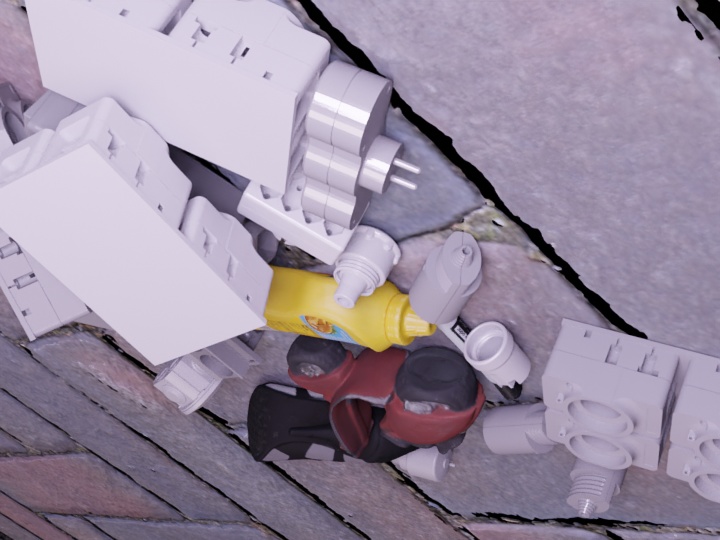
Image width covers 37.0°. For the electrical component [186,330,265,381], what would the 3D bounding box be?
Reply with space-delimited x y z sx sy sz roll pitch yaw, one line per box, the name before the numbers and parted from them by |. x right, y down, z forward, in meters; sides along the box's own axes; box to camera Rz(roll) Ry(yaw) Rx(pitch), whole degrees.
electrical component | -0.152 0.044 1.020 0.121 0.063 0.079 43 147 -26

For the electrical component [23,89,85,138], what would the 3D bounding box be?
electrical component | -0.208 -0.104 0.797 0.061 0.096 0.061 28 151 0

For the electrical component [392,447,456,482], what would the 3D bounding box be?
electrical component | 0.057 0.190 1.102 0.078 0.040 0.040 9 146 30

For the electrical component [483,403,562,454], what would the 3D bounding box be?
electrical component | 0.151 0.138 0.938 0.043 0.043 0.081 42 148 -25

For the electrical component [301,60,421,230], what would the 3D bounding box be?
electrical component | 0.005 -0.073 0.713 0.074 0.052 0.138 23 151 8

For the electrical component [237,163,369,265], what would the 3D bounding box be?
electrical component | -0.047 -0.042 0.813 0.083 0.047 0.075 30 158 -4

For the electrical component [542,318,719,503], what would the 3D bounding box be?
electrical component | 0.235 0.112 0.809 0.186 0.060 0.105 15 148 22

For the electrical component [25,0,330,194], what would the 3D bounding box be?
electrical component | -0.117 -0.137 0.704 0.186 0.060 0.105 24 151 6

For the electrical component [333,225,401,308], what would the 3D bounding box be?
electrical component | 0.000 0.000 0.824 0.048 0.062 0.048 21 150 12

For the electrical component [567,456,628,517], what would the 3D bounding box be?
electrical component | 0.202 0.171 0.910 0.043 0.081 0.043 21 150 12

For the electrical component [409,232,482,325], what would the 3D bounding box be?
electrical component | 0.067 0.005 0.795 0.043 0.043 0.081 27 151 1

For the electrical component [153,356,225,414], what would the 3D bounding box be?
electrical component | -0.173 0.106 1.122 0.051 0.080 0.080 41 149 -13

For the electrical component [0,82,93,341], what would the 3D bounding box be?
electrical component | -0.267 -0.052 0.858 0.105 0.060 0.186 -100 -14 -75

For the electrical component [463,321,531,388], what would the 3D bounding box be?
electrical component | 0.112 0.070 0.867 0.040 0.040 0.046 -2 146 42

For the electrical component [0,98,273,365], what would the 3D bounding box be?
electrical component | -0.158 -0.024 0.757 0.105 0.060 0.186 -21 129 27

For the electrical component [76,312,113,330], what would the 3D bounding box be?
electrical component | -0.260 0.015 1.066 0.096 0.061 0.061 10 146 29
